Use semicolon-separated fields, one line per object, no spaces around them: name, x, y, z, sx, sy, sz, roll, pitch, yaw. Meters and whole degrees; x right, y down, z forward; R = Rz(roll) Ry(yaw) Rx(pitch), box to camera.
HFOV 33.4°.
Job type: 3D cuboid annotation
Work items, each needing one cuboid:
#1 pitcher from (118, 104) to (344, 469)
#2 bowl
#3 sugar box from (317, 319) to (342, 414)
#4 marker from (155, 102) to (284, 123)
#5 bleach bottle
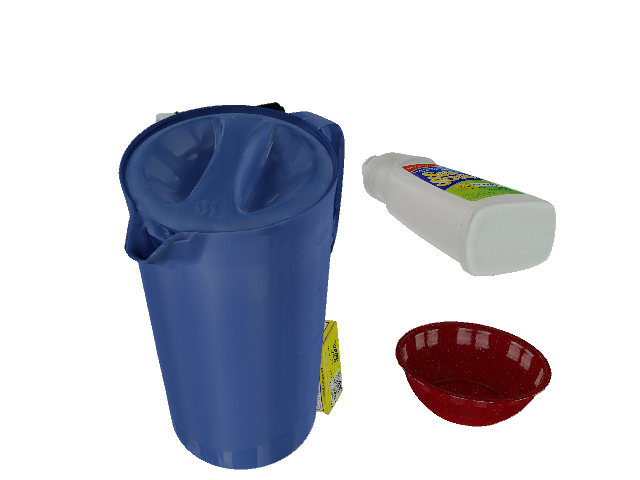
pitcher;-0.049;0.035;0.726;0.149;0.243;0.145;-5;41;-7
bowl;0.156;0.146;1.115;0.162;0.055;0.162;4;24;-2
sugar box;-0.069;0.115;1.076;0.176;0.093;0.048;9;34;20
marker;-0.089;-0.111;0.969;0.121;0.020;0.020;-9;4;-24
bleach bottle;0.109;-0.039;1.027;0.102;0.068;0.251;-7;20;-28
